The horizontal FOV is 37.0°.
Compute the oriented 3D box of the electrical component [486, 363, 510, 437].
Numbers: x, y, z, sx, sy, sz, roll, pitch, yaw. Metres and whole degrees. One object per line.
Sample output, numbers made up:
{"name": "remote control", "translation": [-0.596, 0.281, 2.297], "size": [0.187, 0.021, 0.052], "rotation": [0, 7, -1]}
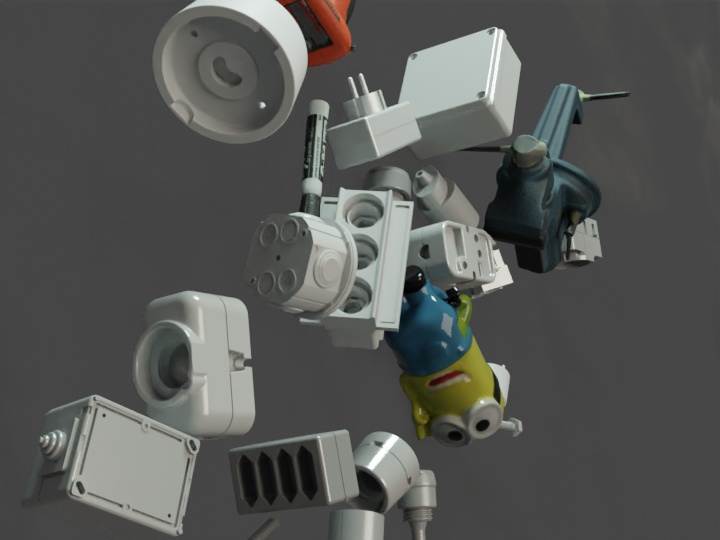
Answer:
{"name": "electrical component", "translation": [0.125, 0.128, 1.062], "size": [0.040, 0.040, 0.078], "rotation": [47, 43, -37]}

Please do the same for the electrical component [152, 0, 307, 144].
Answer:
{"name": "electrical component", "translation": [-0.091, -0.154, 0.790], "size": [0.108, 0.108, 0.060], "rotation": [58, 31, -25]}

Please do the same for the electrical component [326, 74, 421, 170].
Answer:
{"name": "electrical component", "translation": [0.007, -0.141, 0.984], "size": [0.083, 0.047, 0.075], "rotation": [-31, 105, -53]}

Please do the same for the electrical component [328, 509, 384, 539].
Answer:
{"name": "electrical component", "translation": [-0.005, 0.229, 0.826], "size": [0.043, 0.043, 0.081], "rotation": [34, 52, -46]}

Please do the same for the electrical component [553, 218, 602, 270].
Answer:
{"name": "electrical component", "translation": [0.253, -0.033, 1.307], "size": [0.089, 0.050, 0.055], "rotation": [11, 69, -54]}

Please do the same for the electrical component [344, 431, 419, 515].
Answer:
{"name": "electrical component", "translation": [0.013, 0.166, 0.868], "size": [0.047, 0.055, 0.055], "rotation": [-38, 110, -51]}

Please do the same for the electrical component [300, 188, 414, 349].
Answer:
{"name": "electrical component", "translation": [0.000, 0.000, 0.895], "size": [0.063, 0.079, 0.121], "rotation": [80, 15, -58]}

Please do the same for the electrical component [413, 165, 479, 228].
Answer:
{"name": "electrical component", "translation": [0.080, -0.069, 1.067], "size": [0.081, 0.043, 0.043], "rotation": [48, 42, -36]}

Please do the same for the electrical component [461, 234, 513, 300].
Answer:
{"name": "electrical component", "translation": [0.122, -0.004, 1.096], "size": [0.048, 0.066, 0.055], "rotation": [-16, 82, -23]}

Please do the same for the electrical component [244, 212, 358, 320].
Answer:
{"name": "electrical component", "translation": [-0.046, -0.004, 0.822], "size": [0.051, 0.080, 0.080], "rotation": [17, 64, -47]}

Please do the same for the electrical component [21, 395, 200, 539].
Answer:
{"name": "electrical component", "translation": [-0.154, 0.118, 0.635], "size": [0.096, 0.061, 0.061], "rotation": [33, 52, -37]}

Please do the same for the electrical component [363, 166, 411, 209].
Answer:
{"name": "electrical component", "translation": [0.024, -0.060, 0.979], "size": [0.045, 0.045, 0.055], "rotation": [32, 52, -47]}

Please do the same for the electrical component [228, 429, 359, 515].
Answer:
{"name": "electrical component", "translation": [-0.037, 0.143, 0.774], "size": [0.076, 0.083, 0.047], "rotation": [0, 78, -56]}

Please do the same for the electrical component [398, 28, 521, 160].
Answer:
{"name": "electrical component", "translation": [0.098, -0.176, 1.076], "size": [0.056, 0.109, 0.108], "rotation": [48, 42, -40]}

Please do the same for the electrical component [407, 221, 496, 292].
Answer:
{"name": "electrical component", "translation": [0.081, -0.010, 1.032], "size": [0.095, 0.059, 0.053], "rotation": [9, 70, -55]}

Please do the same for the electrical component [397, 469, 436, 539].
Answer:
{"name": "electrical component", "translation": [0.049, 0.204, 0.925], "size": [0.035, 0.035, 0.061], "rotation": [17, 67, -53]}

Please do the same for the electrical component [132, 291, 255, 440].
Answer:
{"name": "electrical component", "translation": [-0.111, 0.064, 0.719], "size": [0.059, 0.054, 0.095], "rotation": [13, 68, -54]}
